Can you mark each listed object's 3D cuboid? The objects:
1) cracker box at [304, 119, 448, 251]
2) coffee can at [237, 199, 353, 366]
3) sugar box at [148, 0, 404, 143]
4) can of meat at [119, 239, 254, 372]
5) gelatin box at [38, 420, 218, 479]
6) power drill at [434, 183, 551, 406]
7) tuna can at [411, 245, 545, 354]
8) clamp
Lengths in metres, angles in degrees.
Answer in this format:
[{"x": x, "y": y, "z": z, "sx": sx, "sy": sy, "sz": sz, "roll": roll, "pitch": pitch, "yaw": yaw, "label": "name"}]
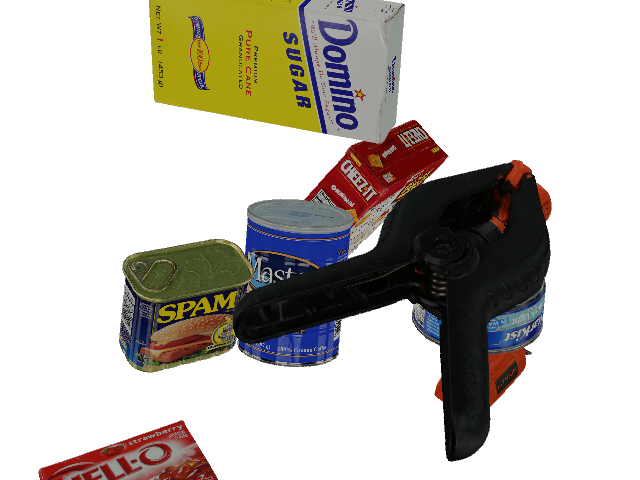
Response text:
[{"x": 0.030, "y": -0.038, "z": 1.261, "sx": 0.214, "sy": 0.072, "sz": 0.163, "roll": -47, "pitch": -9, "yaw": 34, "label": "cracker box"}, {"x": -0.026, "y": 0.039, "z": 1.046, "sx": 0.103, "sy": 0.140, "sz": 0.103, "roll": 5, "pitch": 16, "yaw": -2, "label": "coffee can"}, {"x": -0.032, "y": -0.130, "z": 0.753, "sx": 0.176, "sy": 0.093, "sz": 0.048, "roll": 13, "pitch": 34, "yaw": 18, "label": "sugar box"}, {"x": -0.111, "y": 0.054, "z": 0.866, "sx": 0.101, "sy": 0.084, "sz": 0.057, "roll": -11, "pitch": 44, "yaw": -29, "label": "can of meat"}, {"x": -0.104, "y": 0.142, "z": 0.593, "sx": 0.089, "sy": 0.030, "sz": 0.073, "roll": -16, "pitch": 28, "yaw": -20, "label": "gelatin box"}, {"x": 0.143, "y": 0.056, "z": 0.940, "sx": 0.057, "sy": 0.188, "sz": 0.184, "roll": 21, "pitch": 34, "yaw": 30, "label": "power drill"}, {"x": 0.103, "y": 0.037, "z": 0.695, "sx": 0.086, "sy": 0.034, "sz": 0.086, "roll": -1, "pitch": 28, "yaw": 0, "label": "tuna can"}, {"x": 0.059, "y": 0.023, "z": 0.479, "sx": 0.120, "sy": 0.039, "sz": 0.171, "roll": 38, "pitch": 56, "yaw": 24, "label": "clamp"}]
